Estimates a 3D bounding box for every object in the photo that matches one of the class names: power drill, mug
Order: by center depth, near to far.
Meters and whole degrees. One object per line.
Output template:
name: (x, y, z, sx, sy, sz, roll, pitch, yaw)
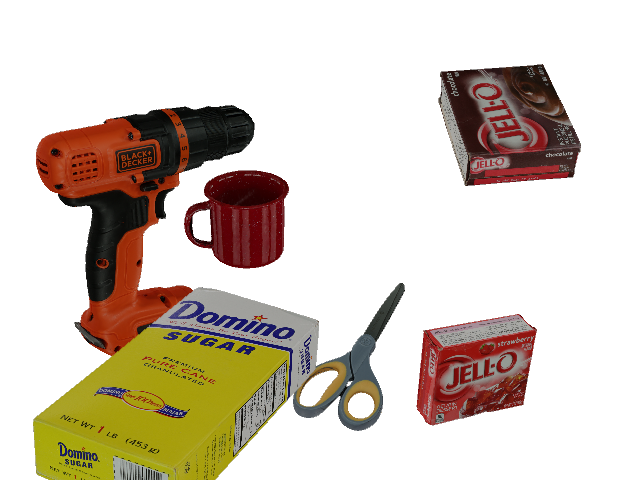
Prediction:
power drill: (-0.132, -0.012, 0.858, 0.184, 0.188, 0.057, -14, 24, -32)
mug: (-0.093, -0.020, 1.182, 0.117, 0.081, 0.093, -9, 30, -16)

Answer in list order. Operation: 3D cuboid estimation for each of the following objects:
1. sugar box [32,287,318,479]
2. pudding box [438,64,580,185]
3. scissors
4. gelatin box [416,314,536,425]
sugar box: (-0.078, 0.089, 0.635, 0.093, 0.048, 0.176, 15, 31, 20)
pudding box: (0.150, -0.095, 0.866, 0.090, 0.039, 0.113, -4, 43, -6)
scissors: (0.056, 0.121, 1.086, 0.096, 0.016, 0.201, 33, 53, 28)
gelatin box: (0.122, 0.102, 0.842, 0.089, 0.073, 0.030, -8, 30, -21)
